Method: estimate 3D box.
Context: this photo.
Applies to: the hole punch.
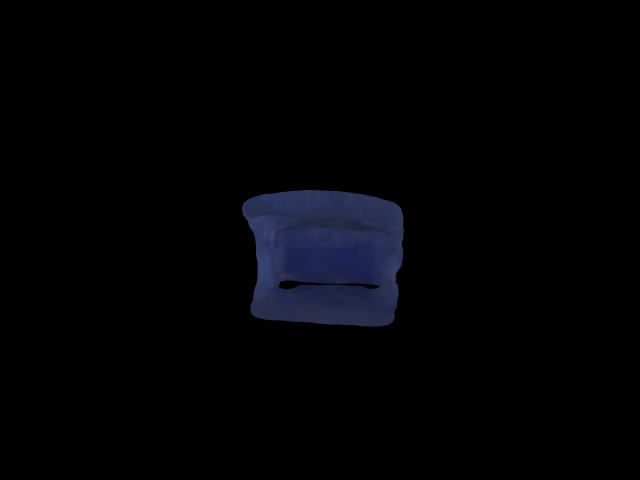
[{"bbox_3d":[0.004,0.001,0.400,0.108,0.091,0.101,2,18,7],"label":"hole punch"}]
